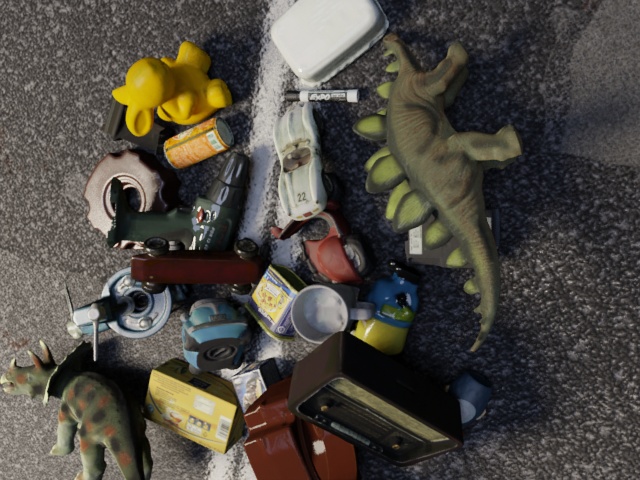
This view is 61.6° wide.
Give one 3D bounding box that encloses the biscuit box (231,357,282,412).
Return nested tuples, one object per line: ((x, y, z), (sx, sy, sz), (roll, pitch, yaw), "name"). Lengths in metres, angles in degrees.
((-0.079, 0.305, 0.898), (0.059, 0.063, 0.202), (-22, 89, 20), "biscuit box")

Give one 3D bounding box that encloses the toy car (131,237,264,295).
((-0.190, 0.039, 0.844), (0.202, 0.053, 0.089), (2, 125, -16), "toy car")

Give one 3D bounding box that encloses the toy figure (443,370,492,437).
((0.199, 0.267, 0.812), (0.064, 0.057, 0.154), (41, 109, 36), "toy figure")

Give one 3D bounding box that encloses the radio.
((0.075, 0.227, 0.742), (0.229, 0.073, 0.131), (35, 128, -19), "radio")

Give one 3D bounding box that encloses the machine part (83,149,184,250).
((-0.330, -0.071, 0.942), (0.180, 0.056, 0.179), (1, 95, 17), "machine part")

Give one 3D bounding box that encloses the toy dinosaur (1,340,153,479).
((-0.378, 0.300, 0.923), (0.405, 0.131, 0.192), (17, 109, 31), "toy dinosaur")

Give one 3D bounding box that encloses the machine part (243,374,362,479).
((-0.018, 0.312, 0.807), (0.087, 0.201, 0.201), (-26, 87, 17), "machine part")

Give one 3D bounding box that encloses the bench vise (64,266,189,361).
((-0.338, 0.112, 0.878), (0.224, 0.240, 0.128), (-10, 89, 2), "bench vise")

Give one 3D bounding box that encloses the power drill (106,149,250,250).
((-0.232, -0.050, 0.869), (0.207, 0.086, 0.231), (6, 108, -24), "power drill")

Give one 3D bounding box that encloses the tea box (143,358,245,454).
((-0.214, 0.286, 0.935), (0.170, 0.068, 0.098), (20, 102, 16), "tea box")

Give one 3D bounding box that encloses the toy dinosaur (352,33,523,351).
((0.162, -0.098, 0.719), (0.199, 0.105, 0.471), (-26, 66, 13), "toy dinosaur")

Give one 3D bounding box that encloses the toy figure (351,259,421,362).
((0.101, 0.122, 0.812), (0.089, 0.082, 0.180), (28, 103, 15), "toy figure")

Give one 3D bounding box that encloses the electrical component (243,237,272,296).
((-0.117, 0.047, 0.905), (0.063, 0.021, 0.094), (18, 102, 15), "electrical component")

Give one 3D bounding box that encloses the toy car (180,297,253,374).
((-0.174, 0.149, 0.889), (0.109, 0.161, 0.103), (-4, 53, -16), "toy car")

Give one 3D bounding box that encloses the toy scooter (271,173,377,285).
((-0.002, -0.003, 0.835), (0.135, 0.075, 0.184), (-26, 82, 16), "toy scooter")

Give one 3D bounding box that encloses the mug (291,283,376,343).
((0.026, 0.095, 0.769), (0.110, 0.107, 0.080), (-6, 93, 17), "mug")

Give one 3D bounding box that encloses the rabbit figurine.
((-0.247, -0.240, 0.838), (0.162, 0.173, 0.121), (-22, 93, 14), "rabbit figurine")

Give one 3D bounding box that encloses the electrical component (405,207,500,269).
((0.192, -0.017, 0.783), (0.134, 0.058, 0.114), (2, 98, 17), "electrical component")

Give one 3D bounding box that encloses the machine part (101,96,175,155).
((-0.317, -0.197, 0.935), (0.139, 0.039, 0.084), (29, 98, 14), "machine part")

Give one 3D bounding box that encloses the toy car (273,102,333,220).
((-0.029, -0.124, 0.810), (0.074, 0.056, 0.202), (-21, 61, 24), "toy car")
